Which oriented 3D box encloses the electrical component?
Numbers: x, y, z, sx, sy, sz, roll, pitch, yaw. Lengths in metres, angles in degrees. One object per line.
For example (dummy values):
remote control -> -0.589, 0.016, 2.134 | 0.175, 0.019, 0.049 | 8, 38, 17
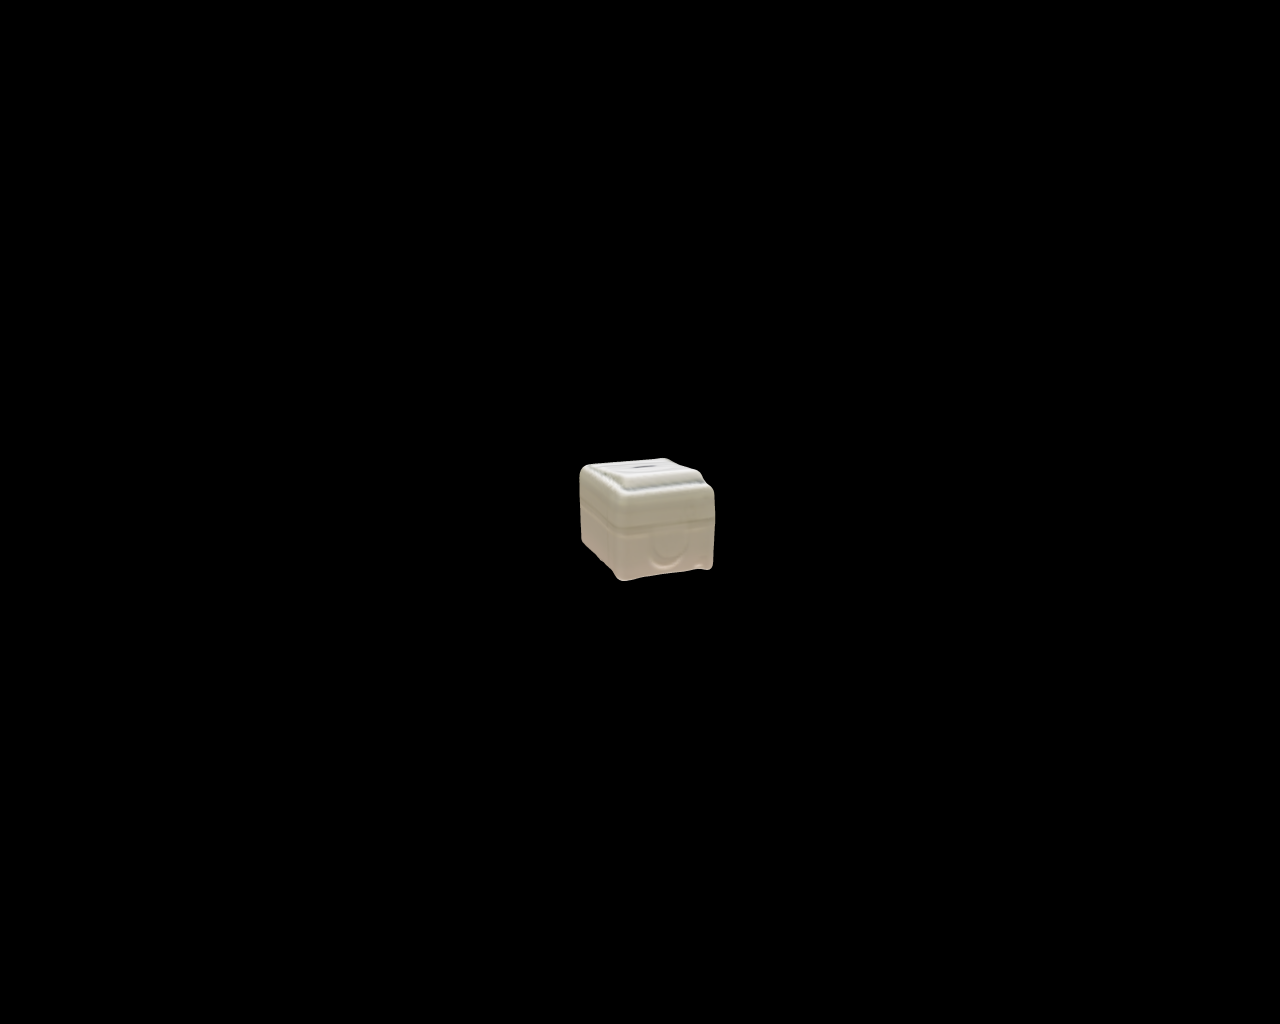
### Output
electrical component -> 0.001, -0.003, 0.650 | 0.062, 0.061, 0.096 | -6, 17, -19
